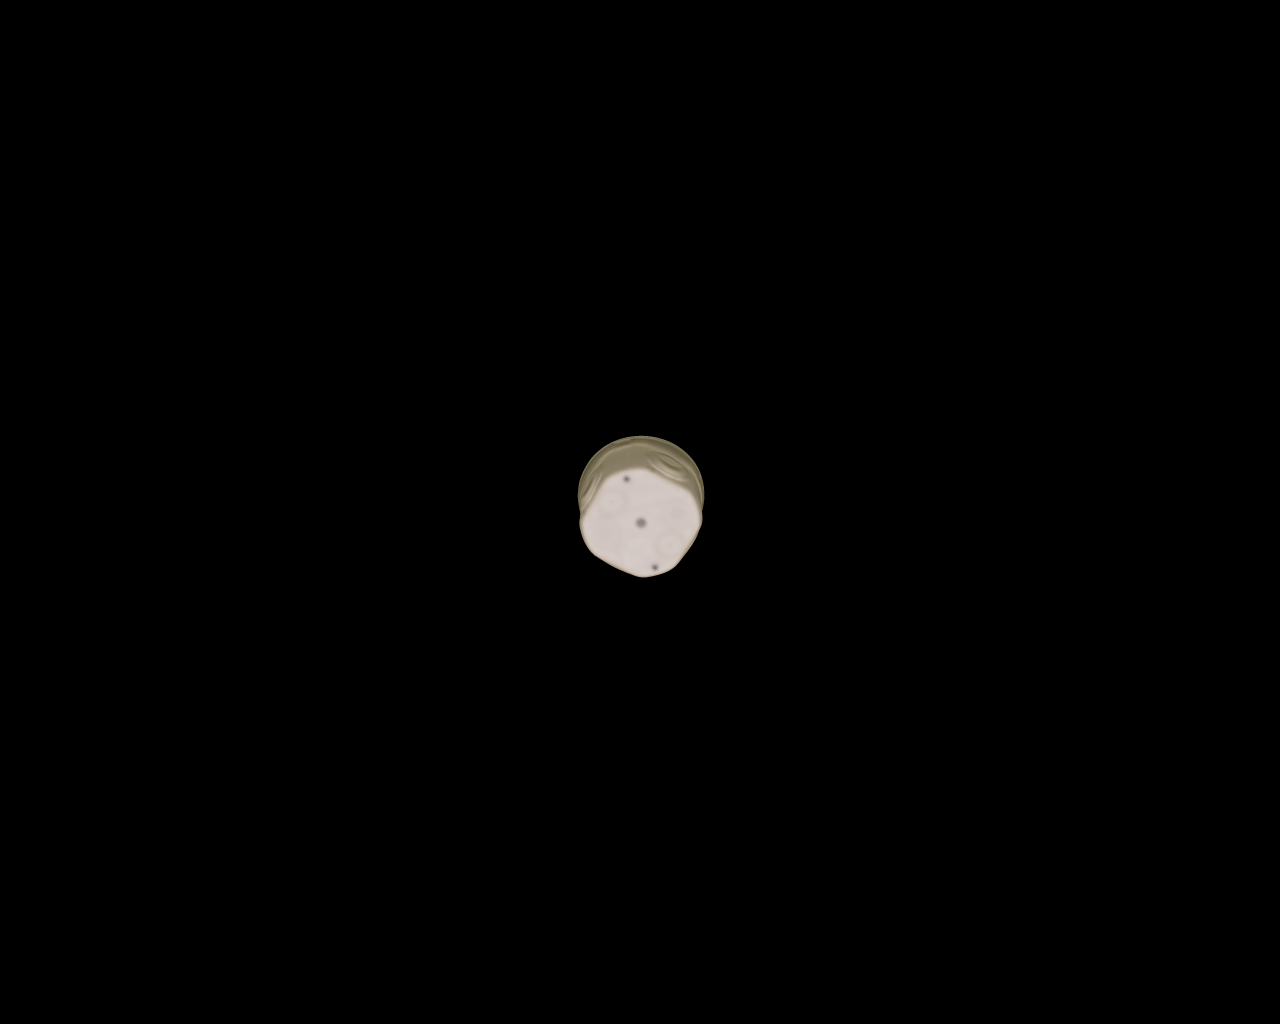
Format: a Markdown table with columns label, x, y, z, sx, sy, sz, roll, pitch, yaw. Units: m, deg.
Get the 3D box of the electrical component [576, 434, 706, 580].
| label | x | y | z | sx | sy | sz | roll | pitch | yaw |
| --- | --- | --- | --- | --- | --- | --- | --- | --- | --- |
| electrical component | 0.001 | -0.003 | 0.650 | 0.080 | 0.080 | 0.051 | 0 | 23 | 0 |
